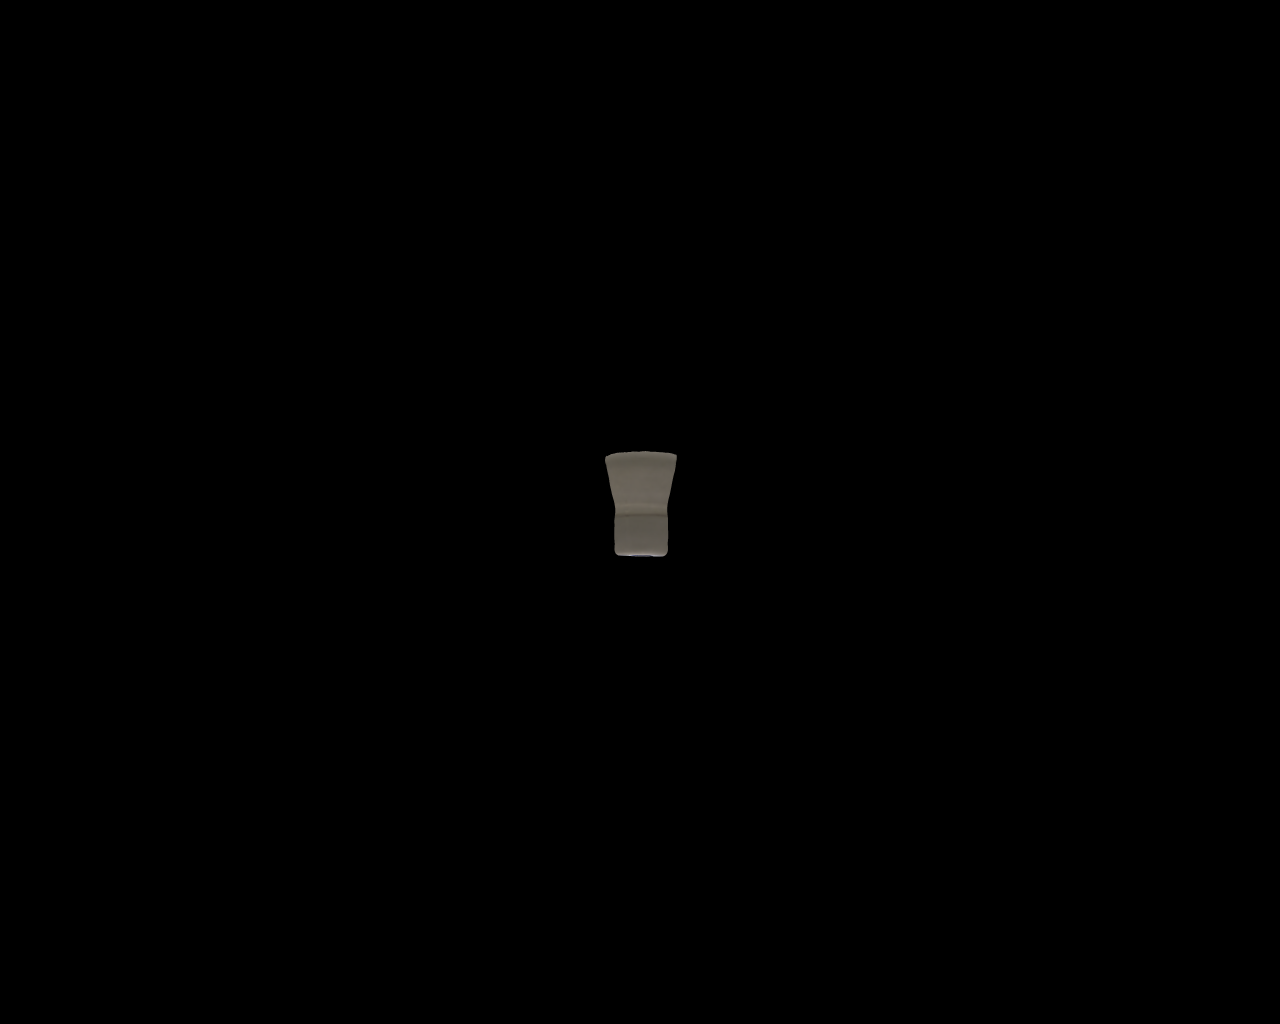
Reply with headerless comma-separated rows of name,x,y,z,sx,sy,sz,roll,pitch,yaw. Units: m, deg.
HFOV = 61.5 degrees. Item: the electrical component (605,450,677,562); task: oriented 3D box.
electrical component,0.001,-0.003,0.650,0.044,0.065,0.044,0,-4,0
